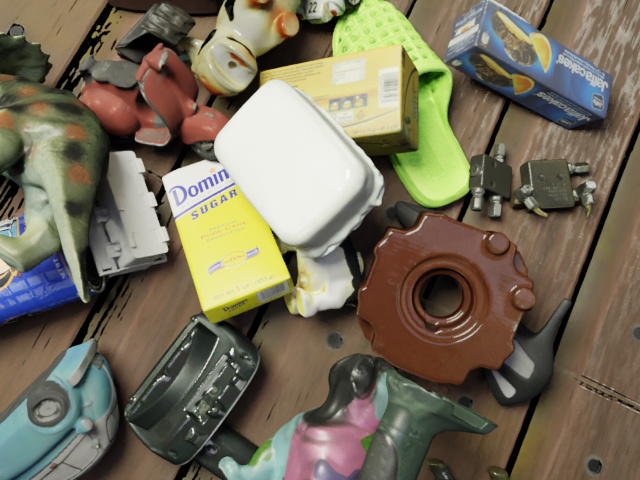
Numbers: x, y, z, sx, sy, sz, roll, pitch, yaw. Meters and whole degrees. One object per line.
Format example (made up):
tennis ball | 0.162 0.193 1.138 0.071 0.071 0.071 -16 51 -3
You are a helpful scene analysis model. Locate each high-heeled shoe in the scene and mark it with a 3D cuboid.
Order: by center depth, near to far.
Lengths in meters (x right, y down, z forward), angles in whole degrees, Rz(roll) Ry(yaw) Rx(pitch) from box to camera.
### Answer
high-heeled shoe | 0.163 0.071 0.619 0.249 0.086 0.145 36 110 19

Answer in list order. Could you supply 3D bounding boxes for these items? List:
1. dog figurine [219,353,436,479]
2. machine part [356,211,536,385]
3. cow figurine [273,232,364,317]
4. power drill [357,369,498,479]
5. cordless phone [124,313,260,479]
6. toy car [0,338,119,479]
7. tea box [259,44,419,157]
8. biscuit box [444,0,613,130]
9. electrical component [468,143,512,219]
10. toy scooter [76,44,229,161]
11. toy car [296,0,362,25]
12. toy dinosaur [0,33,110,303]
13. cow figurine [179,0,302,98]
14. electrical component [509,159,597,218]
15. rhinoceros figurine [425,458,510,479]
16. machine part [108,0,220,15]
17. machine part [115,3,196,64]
dog figurine | 0.026 0.223 0.546 0.219 0.109 0.191 -30 111 -24
machine part | 0.123 0.057 0.545 0.179 0.056 0.179 0 92 8
cow figurine | -0.001 -0.003 0.599 0.098 0.068 0.167 -8 84 -22
power drill | 0.071 0.231 0.474 0.232 0.086 0.207 34 86 -30
cordless phone | -0.096 0.181 0.567 0.184 0.089 0.146 39 79 -10
toy car | -0.258 0.187 0.532 0.103 0.109 0.161 44 88 -15
tea box | 0.018 -0.142 0.589 0.170 0.068 0.098 -1 80 27
biscuit box | 0.249 -0.200 0.632 0.202 0.063 0.059 20 80 -20
electrical component | 0.201 -0.075 0.639 0.063 0.021 0.094 17 77 -36
toy scooter | -0.182 -0.150 0.559 0.184 0.135 0.075 16 67 13
toy car | 0.031 -0.350 0.652 0.074 0.056 0.201 15 76 40
toy dinosaur | -0.283 -0.099 0.511 0.405 0.131 0.192 32 64 18
cow figurine | -0.080 -0.239 0.592 0.085 0.127 0.195 37 62 -32
electrical component | 0.282 -0.061 0.647 0.102 0.045 0.078 3 82 -5
rhinoceros figurine | 0.133 0.297 0.566 0.190 0.073 0.112 1 91 -7
machine part | -0.185 -0.378 0.638 0.202 0.087 0.201 1 80 -4
machine part | -0.184 -0.231 0.595 0.084 0.139 0.039 -45 121 -13
